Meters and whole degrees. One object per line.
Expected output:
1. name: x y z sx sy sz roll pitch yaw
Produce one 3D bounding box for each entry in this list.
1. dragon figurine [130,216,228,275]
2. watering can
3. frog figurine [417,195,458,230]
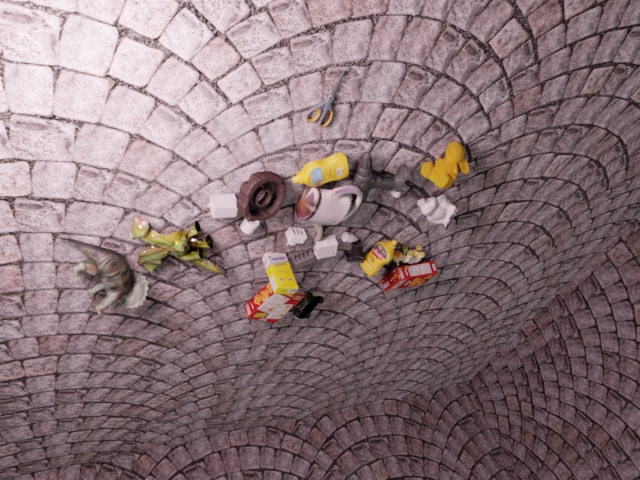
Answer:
1. dragon figurine: -0.501 0.048 1.765 0.242 0.125 0.401 -15 140 8
2. watering can: 0.006 -0.094 1.861 0.224 0.106 0.341 8 144 -33
3. frog figurine: 0.469 -0.131 2.103 0.159 0.125 0.134 22 143 1
